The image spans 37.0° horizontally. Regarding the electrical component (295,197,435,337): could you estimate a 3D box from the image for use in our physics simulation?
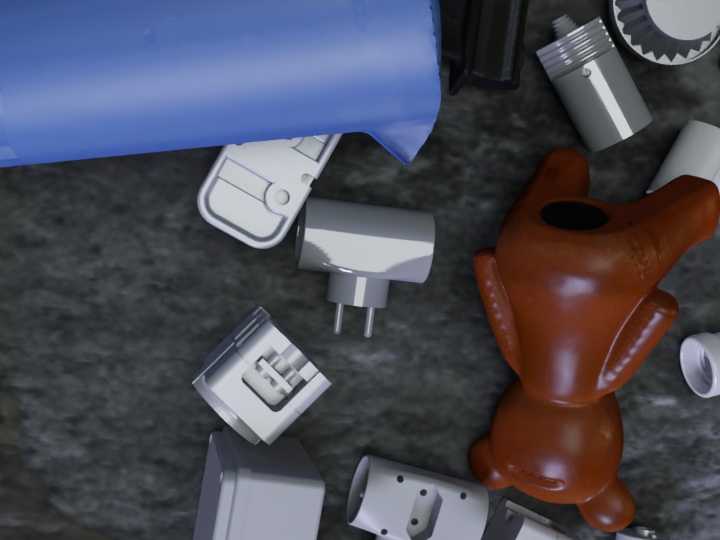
[{"bbox_3d":[0.000,0.000,0.640,0.077,0.044,0.079,7,93,-9],"label":"electrical component"}]

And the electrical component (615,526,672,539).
[{"bbox_3d":[0.178,0.197,0.684,0.044,0.044,0.065,7,88,-9],"label":"electrical component"}]

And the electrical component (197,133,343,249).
[{"bbox_3d":[-0.052,-0.063,0.620,0.054,0.059,0.095,29,89,-10],"label":"electrical component"}]

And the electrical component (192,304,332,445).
[{"bbox_3d":[-0.058,0.060,0.612,0.056,0.089,0.050,-45,99,-3],"label":"electrical component"}]

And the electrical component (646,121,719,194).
[{"bbox_3d":[0.202,-0.047,0.669,0.043,0.043,0.081,30,89,-10],"label":"electrical component"}]

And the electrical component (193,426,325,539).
[{"bbox_3d":[-0.062,0.154,0.610,0.056,0.109,0.108,9,93,-12],"label":"electrical component"}]

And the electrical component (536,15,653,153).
[{"bbox_3d":[0.140,-0.117,0.654,0.043,0.043,0.081,-31,98,-6],"label":"electrical component"}]

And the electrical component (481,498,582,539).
[{"bbox_3d":[0.100,0.198,0.667,0.056,0.050,0.089,27,90,-9],"label":"electrical component"}]

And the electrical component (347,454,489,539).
[{"bbox_3d":[0.030,0.160,0.656,0.077,0.043,0.079,17,91,-10],"label":"electrical component"}]

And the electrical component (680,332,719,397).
[{"bbox_3d":[0.234,0.057,0.684,0.046,0.040,0.040,-12,96,-14],"label":"electrical component"}]
